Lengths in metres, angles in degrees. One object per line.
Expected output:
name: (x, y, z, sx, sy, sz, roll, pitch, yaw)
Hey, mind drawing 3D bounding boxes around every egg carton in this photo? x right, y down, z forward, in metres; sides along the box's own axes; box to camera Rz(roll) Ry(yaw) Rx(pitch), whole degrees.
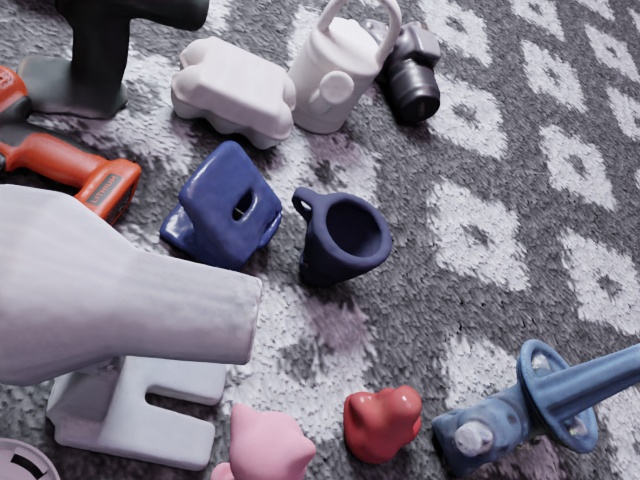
egg carton: (-0.101, -0.175, 0.686, 0.151, 0.069, 0.107, 19, 52, -19)

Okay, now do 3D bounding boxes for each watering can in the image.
watering can: (0.029, -0.225, 0.714, 0.101, 0.193, 0.172, 7, 57, -27)

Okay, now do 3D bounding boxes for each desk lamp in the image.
desk lamp: (-0.138, 0.069, 0.403, 0.204, 0.213, 0.118, 19, 52, -19)

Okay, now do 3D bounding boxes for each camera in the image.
camera: (0.125, -0.255, 0.854, 0.143, 0.100, 0.136, 4, 58, -28)

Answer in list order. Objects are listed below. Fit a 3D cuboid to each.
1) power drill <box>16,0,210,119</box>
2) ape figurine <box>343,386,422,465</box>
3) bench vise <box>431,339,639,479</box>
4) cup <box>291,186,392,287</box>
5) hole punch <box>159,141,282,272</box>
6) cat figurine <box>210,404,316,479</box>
power drill: (-0.230, -0.214, 0.541, 0.230, 0.208, 0.075, 0, 60, -31)
ape figurine: (0.065, 0.167, 0.541, 0.078, 0.092, 0.076, 37, 48, -4)
bench vise: (0.231, 0.166, 0.556, 0.208, 0.219, 0.121, -32, 79, -41)
cup: (0.006, 0.002, 0.614, 0.118, 0.094, 0.092, 38, 48, -4)
hole punch: (-0.090, -0.031, 0.582, 0.101, 0.091, 0.109, 35, 48, -6)
cat figurine: (-0.036, 0.192, 0.446, 0.067, 0.117, 0.127, -7, 63, -34)
